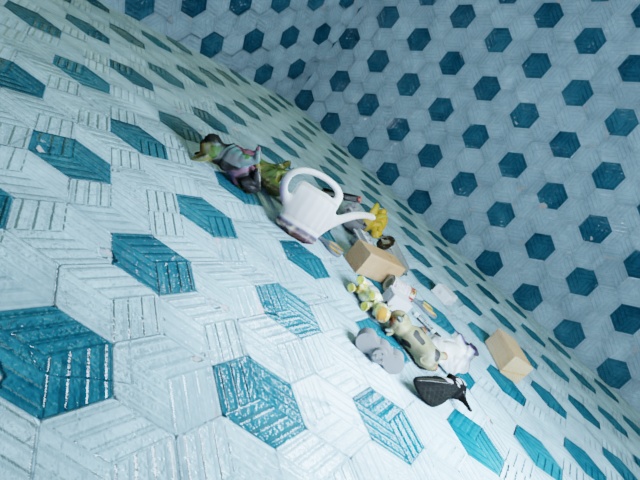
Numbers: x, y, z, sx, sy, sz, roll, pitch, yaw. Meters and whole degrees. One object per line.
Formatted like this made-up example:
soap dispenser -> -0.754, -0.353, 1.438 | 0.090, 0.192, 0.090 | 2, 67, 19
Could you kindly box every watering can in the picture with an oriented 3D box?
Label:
watering can -> 0.005, -0.083, 1.645 | 0.345, 0.225, 0.105 | 32, -2, -22

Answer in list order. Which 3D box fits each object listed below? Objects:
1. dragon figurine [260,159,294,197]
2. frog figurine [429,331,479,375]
dragon figurine -> -0.214, -0.231, 1.832 | 0.242, 0.120, 0.417 | 16, 20, -14
frog figurine -> 0.372, 0.345, 1.548 | 0.160, 0.120, 0.140 | -7, 45, -18
